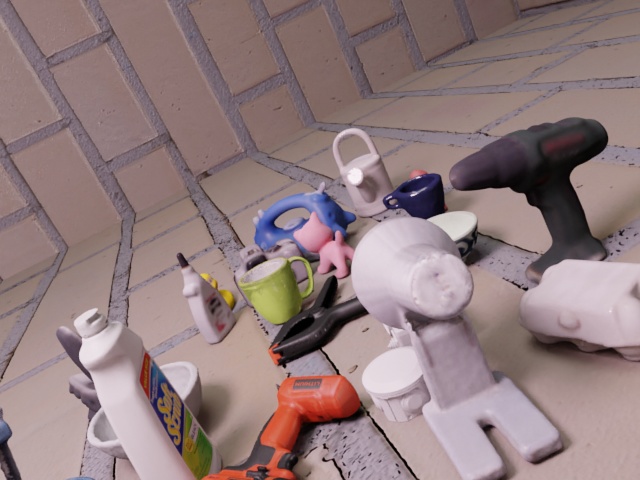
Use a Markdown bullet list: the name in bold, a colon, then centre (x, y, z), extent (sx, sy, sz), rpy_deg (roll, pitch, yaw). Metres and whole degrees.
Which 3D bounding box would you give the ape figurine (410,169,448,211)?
- **ape figurine**: centre (0.208, -0.098, 1.145), extent (0.076, 0.092, 0.078), rpy_deg (-13, 23, 32)

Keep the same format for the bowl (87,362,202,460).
- **bowl**: centre (-0.230, 0.250, 0.800), extent (0.167, 0.075, 0.167), rpy_deg (-22, 19, 9)

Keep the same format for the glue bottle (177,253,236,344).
- **glue bottle**: centre (-0.214, 0.098, 1.029), extent (0.037, 0.173, 0.078), rpy_deg (-17, 21, 24)

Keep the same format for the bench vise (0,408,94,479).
- **bench vise**: centre (-0.307, 0.288, 0.569), extent (0.121, 0.220, 0.207), rpy_deg (-21, 19, 12)

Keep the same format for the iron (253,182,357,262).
- **iron**: centre (-0.061, -0.030, 1.226), extent (0.257, 0.142, 0.119), rpy_deg (-16, 21, 25)

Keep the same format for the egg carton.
- **egg carton**: centre (0.294, 0.073, 0.618), extent (0.107, 0.069, 0.149), rpy_deg (-37, 22, -30)

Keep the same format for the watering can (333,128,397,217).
- **watering can**: centre (0.097, -0.156, 1.280), extent (0.101, 0.194, 0.172), rpy_deg (-26, 19, -2)

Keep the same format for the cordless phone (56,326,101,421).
- **cordless phone**: centre (-0.363, 0.205, 0.916), extent (0.147, 0.185, 0.094), rpy_deg (-3, 29, 48)

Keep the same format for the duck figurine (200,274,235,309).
- **duck figurine**: centre (-0.224, 0.106, 1.156), extent (0.077, 0.086, 0.104), rpy_deg (-30, 19, -13)

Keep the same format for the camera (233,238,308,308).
- **camera**: centre (-0.109, 0.046, 1.147), extent (0.143, 0.101, 0.136), rpy_deg (-28, 19, -9)

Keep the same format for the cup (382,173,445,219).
- **cup**: centre (0.184, -0.061, 1.072), extent (0.117, 0.095, 0.092), rpy_deg (-19, 20, 17)

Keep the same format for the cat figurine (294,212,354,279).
- **cat figurine**: centre (0.010, 0.004, 1.084), extent (0.067, 0.118, 0.127), rpy_deg (-35, 21, -27)

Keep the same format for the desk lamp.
- **desk lamp**: centre (0.123, 0.088, 0.569), extent (0.118, 0.214, 0.203), rpy_deg (-26, 19, -3)

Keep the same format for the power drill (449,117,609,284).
- **power drill**: centre (0.287, -0.050, 0.739), extent (0.230, 0.209, 0.075), rpy_deg (-32, 20, -17)
